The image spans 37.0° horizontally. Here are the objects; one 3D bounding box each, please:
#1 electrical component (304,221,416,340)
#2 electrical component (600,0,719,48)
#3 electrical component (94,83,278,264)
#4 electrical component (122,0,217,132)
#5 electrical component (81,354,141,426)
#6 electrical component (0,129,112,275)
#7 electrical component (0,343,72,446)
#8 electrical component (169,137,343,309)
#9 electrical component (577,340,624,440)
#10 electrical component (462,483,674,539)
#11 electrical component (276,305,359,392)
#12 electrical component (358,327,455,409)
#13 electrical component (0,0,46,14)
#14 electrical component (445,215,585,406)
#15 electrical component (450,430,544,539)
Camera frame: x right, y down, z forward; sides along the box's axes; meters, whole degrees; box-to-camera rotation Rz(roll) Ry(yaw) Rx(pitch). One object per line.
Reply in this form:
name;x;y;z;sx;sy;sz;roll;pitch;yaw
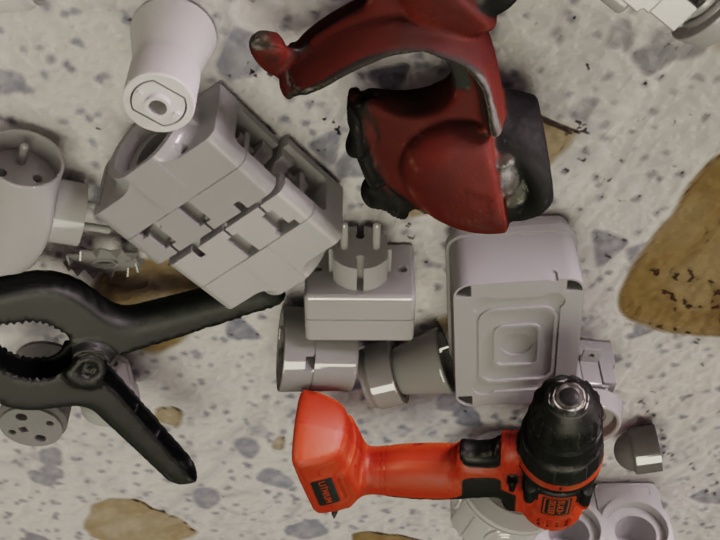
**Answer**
electrical component;0.000;0.000;0.642;0.066;0.047;0.076;0;134;0
electrical component;0.155;-0.138;0.510;0.055;0.048;0.066;32;126;-18
electrical component;-0.097;-0.054;0.586;0.089;0.050;0.056;-30;127;25
electrical component;-0.096;-0.099;0.532;0.044;0.065;0.044;0;134;0
electrical component;-0.170;0.075;0.720;0.040;0.040;0.046;0;129;0
electrical component;-0.178;-0.035;0.609;0.079;0.043;0.077;9;139;-22
electrical component;-0.213;0.083;0.715;0.045;0.055;0.045;0;134;0
electrical component;-0.056;-0.023;0.616;0.089;0.050;0.056;-31;126;26
electrical component;0.148;0.082;0.716;0.048;0.055;0.066;5;134;-5
electrical component;0.156;0.213;0.820;0.150;0.089;0.061;0;134;0
electrical component;-0.028;0.051;0.688;0.047;0.055;0.055;4;134;-9
electrical component;0.031;0.065;0.707;0.055;0.045;0.045;-15;133;14
electrical component;-0.180;-0.142;0.504;0.055;0.045;0.045;-4;134;3
electrical component;0.093;0.026;0.660;0.078;0.057;0.113;-3;134;3
electrical component;0.105;0.161;0.778;0.080;0.080;0.051;10;139;-10
